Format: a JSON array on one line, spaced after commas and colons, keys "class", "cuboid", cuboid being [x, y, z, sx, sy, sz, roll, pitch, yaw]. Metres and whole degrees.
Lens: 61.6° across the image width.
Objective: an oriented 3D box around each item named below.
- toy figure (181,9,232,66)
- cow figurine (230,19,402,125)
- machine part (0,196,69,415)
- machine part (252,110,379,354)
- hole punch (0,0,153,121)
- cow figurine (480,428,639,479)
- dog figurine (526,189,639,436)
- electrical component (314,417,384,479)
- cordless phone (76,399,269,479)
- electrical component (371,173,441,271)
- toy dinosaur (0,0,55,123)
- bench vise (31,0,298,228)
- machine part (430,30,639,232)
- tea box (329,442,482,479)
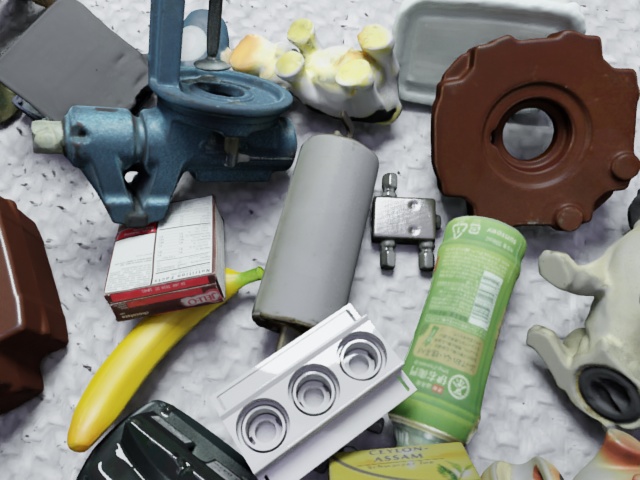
[{"class": "toy figure", "cuboid": [-0.128, -0.158, 0.544, 0.064, 0.057, 0.154, -10, 66, 40]}, {"class": "cow figurine", "cuboid": [-0.003, -0.158, 0.527, 0.168, 0.098, 0.068, 16, 73, 28]}, {"class": "machine part", "cuboid": [-0.335, 0.063, 0.454, 0.201, 0.087, 0.201, -25, 70, -5]}, {"class": "machine part", "cuboid": [-0.001, -0.001, 0.468, 0.079, 0.079, 0.243, 12, 70, 7]}, {"class": "hole punch", "cuboid": [-0.239, -0.154, 0.540, 0.115, 0.092, 0.142, 40, 71, -15]}, {"class": "cow figurine", "cuboid": [0.199, 0.203, 0.371, 0.195, 0.085, 0.127, 21, 108, -3]}, {"class": "dog figurine", "cuboid": [0.277, 0.050, 0.438, 0.190, 0.172, 0.121, -21, 33, -32]}, {"class": "electrical component", "cuboid": [-0.009, 0.154, 0.426, 0.102, 0.045, 0.078, 25, 74, 11]}, {"class": "cordless phone", "cuboid": [-0.131, 0.230, 0.397, 0.147, 0.088, 0.184, 32, 85, 13]}, {"class": "electrical component", "cuboid": [0.080, -0.018, 0.498, 0.063, 0.021, 0.094, 1, 73, 3]}, {"class": "toy dinosaur", "cuboid": [-0.367, -0.206, 0.496, 0.105, 0.198, 0.471, 11, 69, 10]}, {"class": "bench vise", "cuboid": [-0.115, -0.133, 0.435, 0.224, 0.240, 0.129, 3, 30, -18]}, {"class": "machine part", "cuboid": [0.178, -0.090, 0.459, 0.179, 0.056, 0.179, 3, 104, 10]}, {"class": "tea box", "cuboid": [0.060, 0.229, 0.351, 0.098, 0.068, 0.169, -4, 94, 0]}]
